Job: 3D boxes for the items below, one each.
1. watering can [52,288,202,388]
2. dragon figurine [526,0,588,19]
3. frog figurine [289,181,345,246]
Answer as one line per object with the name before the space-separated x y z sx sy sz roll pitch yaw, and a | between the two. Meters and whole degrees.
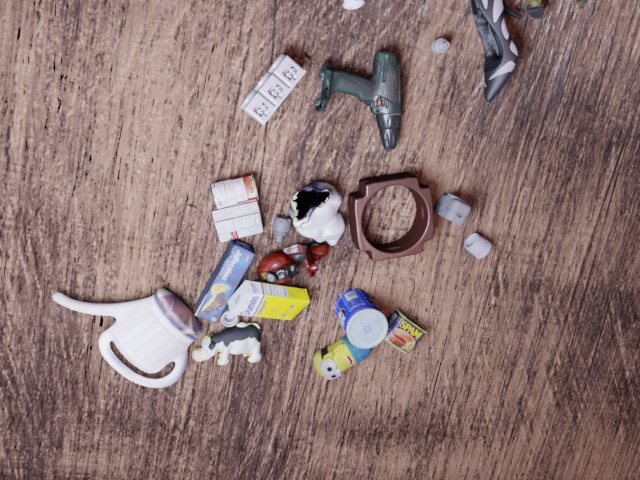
watering can | -0.426 0.196 1.201 0.224 0.105 0.344 -39 108 -1
dragon figurine | 0.526 -0.673 1.202 0.407 0.121 0.246 28 72 -22
frog figurine | 0.004 -0.063 1.249 0.138 0.124 0.157 -57 144 -2
